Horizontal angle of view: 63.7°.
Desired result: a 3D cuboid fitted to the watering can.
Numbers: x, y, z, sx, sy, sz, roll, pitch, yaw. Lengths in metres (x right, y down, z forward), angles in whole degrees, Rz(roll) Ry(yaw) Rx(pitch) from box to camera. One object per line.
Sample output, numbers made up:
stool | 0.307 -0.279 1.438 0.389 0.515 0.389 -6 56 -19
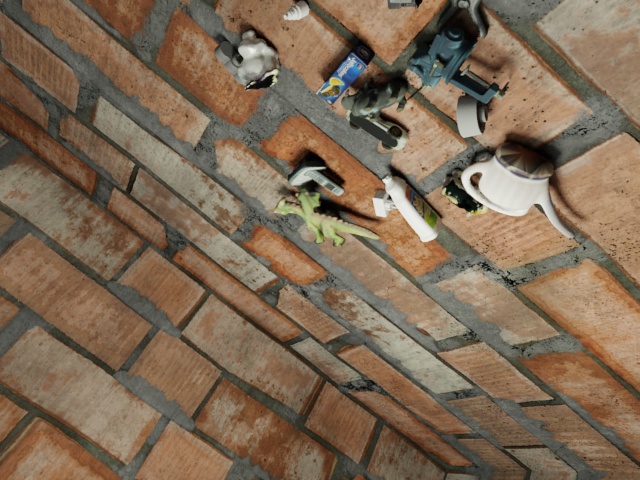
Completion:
watering can | 0.562 -0.137 1.400 0.349 0.106 0.219 25 -34 12

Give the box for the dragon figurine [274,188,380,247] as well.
dragon figurine | 0.006 -0.094 1.864 0.410 0.124 0.238 4 -33 37

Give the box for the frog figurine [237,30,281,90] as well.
frog figurine | -0.193 -0.537 1.543 0.136 0.160 0.123 -28 -10 32
